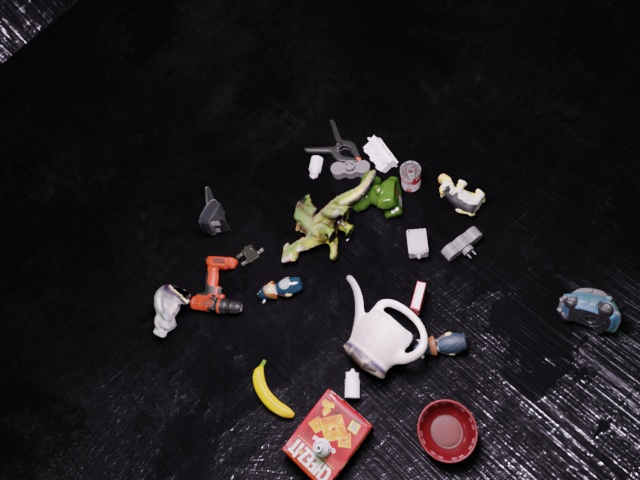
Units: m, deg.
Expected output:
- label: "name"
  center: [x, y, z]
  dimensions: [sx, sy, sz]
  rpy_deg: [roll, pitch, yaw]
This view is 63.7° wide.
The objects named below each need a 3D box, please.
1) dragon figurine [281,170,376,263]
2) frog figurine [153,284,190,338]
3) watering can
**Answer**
- label: "dragon figurine"
  center: [0.005, -0.087, 1.722]
  dimensions: [0.245, 0.120, 0.412]
  rpy_deg: [26, 82, 35]
- label: "frog figurine"
  center: [-0.510, 0.231, 1.695]
  dimensions: [0.160, 0.121, 0.139]
  rpy_deg: [-51, 34, -2]
- label: "watering can"
  center: [0.157, 0.266, 1.559]
  dimensions: [0.352, 0.102, 0.226]
  rpy_deg: [33, 77, 36]
